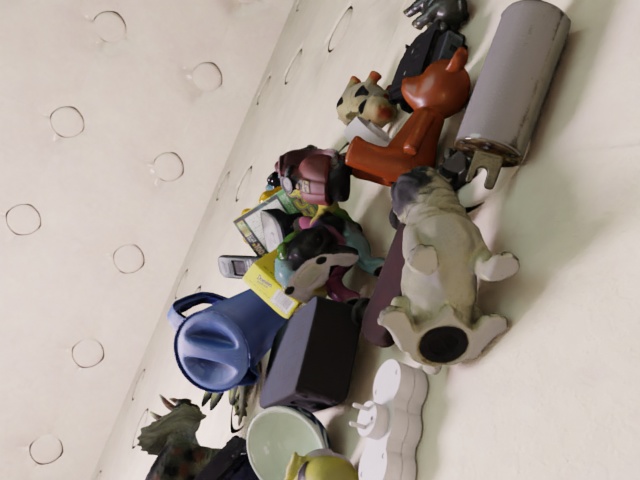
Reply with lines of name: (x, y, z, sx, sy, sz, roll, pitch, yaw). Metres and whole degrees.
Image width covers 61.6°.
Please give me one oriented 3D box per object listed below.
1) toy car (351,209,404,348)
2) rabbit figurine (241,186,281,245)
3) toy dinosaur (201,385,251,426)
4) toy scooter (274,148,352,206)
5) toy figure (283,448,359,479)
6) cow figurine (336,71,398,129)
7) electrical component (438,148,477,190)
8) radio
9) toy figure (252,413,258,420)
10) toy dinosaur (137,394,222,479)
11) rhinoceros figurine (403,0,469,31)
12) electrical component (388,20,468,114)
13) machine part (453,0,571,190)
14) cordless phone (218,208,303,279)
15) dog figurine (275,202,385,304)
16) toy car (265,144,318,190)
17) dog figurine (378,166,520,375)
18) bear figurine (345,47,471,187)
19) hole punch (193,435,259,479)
toy car: (0.108, 0.037, 0.671, 0.089, 0.053, 0.202, 12, 77, 54)
rabbit figurine: (-0.083, -0.020, 1.126, 0.173, 0.162, 0.122, 108, 157, -44)
toy dinosaur: (-0.178, 0.252, 1.108, 0.471, 0.105, 0.198, 164, 120, -76)
toy scooter: (-0.015, -0.104, 0.835, 0.184, 0.135, 0.075, -67, -22, -67)
toy figure: (-0.018, 0.327, 0.634, 0.180, 0.082, 0.089, -53, 42, 14)
cow figurine: (0.085, -0.244, 1.005, 0.127, 0.085, 0.195, -59, 22, 2)
electrical component: (0.175, -0.088, 0.687, 0.063, 0.021, 0.094, -39, 33, 51)
radio: (-0.020, 0.176, 0.774, 0.229, 0.073, 0.131, 128, 157, -61)
toy figure: (-0.073, 0.318, 0.819, 0.058, 0.064, 0.155, -24, 17, -10)
toy dinosaur: (-0.256, 0.454, 0.938, 0.131, 0.192, 0.405, -49, 25, 46)
rhinoceros figurine: (0.201, -0.411, 0.909, 0.112, 0.073, 0.190, -53, 24, 38)
electrical component: (0.173, -0.276, 0.854, 0.134, 0.058, 0.115, -11, 60, 67)
machine part: (0.213, -0.172, 0.599, 0.243, 0.079, 0.079, -69, 20, -5)
cordless phone: (-0.119, 0.013, 1.026, 0.089, 0.184, 0.146, -49, -46, -58)
dog figurine: (-0.002, -0.003, 0.831, 0.108, 0.191, 0.219, -59, 35, 25)
toy car: (-0.039, -0.145, 1.193, 0.161, 0.109, 0.103, -46, 9, 26)
dog figurine: (0.119, 0.025, 0.581, 0.191, 0.121, 0.172, -92, 20, -62)
bear figurine: (0.128, -0.170, 0.749, 0.120, 0.132, 0.195, 12, -84, -79)
hole punch: (-0.138, 0.393, 0.883, 0.116, 0.092, 0.142, -48, 4, -25)
